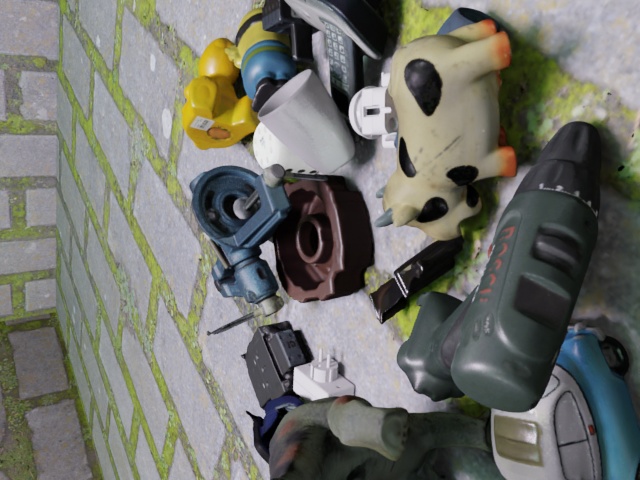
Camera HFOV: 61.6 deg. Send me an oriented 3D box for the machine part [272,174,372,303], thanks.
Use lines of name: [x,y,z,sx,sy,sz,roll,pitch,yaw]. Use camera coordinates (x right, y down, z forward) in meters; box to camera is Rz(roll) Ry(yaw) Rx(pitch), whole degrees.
machine part: [-0.001,-0.002,0.714,0.180,0.056,0.179,11,104,54]

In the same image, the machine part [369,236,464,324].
machine part: [0.097,0.042,0.570,0.039,0.084,0.139,47,146,9]

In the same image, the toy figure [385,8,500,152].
toy figure: [0.117,-0.137,0.513,0.064,0.058,0.154,56,140,34]

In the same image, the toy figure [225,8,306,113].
toy figure: [-0.069,-0.243,0.730,0.089,0.082,0.180,-44,40,27]

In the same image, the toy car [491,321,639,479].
toy car: [0.188,0.149,0.424,0.109,0.103,0.161,-9,91,55]

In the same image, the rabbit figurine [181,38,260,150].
rabbit figurine: [-0.163,-0.241,0.883,0.162,0.122,0.173,146,126,-63]

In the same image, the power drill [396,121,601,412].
power drill: [0.146,0.039,0.439,0.086,0.232,0.207,30,147,-2]

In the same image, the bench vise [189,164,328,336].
bench vise: [-0.092,-0.013,0.694,0.240,0.129,0.223,-39,65,54]

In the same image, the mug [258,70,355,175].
mug: [-0.009,-0.134,0.632,0.081,0.107,0.110,-35,23,14]

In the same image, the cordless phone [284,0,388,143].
cordless phone: [0.017,-0.218,0.638,0.147,0.089,0.184,45,150,42]

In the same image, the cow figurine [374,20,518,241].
cow figurine: [0.102,-0.080,0.473,0.085,0.127,0.194,-81,-20,-51]

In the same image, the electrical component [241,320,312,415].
electrical component: [-0.066,0.196,0.845,0.115,0.058,0.134,60,141,26]

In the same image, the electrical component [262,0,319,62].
electrical component: [-0.033,-0.286,0.691,0.048,0.075,0.119,4,103,55]

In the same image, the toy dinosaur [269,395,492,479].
toy dinosaur: [0.033,0.200,0.494,0.192,0.404,0.131,-12,59,37]

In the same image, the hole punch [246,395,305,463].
hole punch: [-0.031,0.278,0.765,0.142,0.092,0.116,44,173,-9]

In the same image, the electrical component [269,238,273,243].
electrical component: [-0.064,-0.026,0.826,0.094,0.021,0.063,28,119,59]
